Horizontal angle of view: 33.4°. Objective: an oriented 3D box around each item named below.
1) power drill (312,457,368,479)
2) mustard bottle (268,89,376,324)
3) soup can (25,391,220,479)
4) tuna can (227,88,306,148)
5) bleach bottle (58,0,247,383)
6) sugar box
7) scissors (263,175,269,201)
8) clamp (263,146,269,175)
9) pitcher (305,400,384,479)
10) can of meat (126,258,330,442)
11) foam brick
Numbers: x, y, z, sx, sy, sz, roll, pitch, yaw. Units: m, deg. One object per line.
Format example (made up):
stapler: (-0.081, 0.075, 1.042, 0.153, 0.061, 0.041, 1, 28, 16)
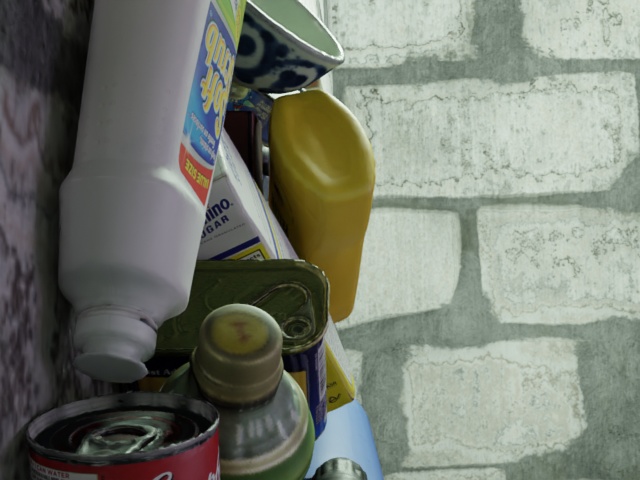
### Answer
power drill: (-0.019, 0.146, 0.651, 0.187, 0.057, 0.184, 57, 12, -21)
mustard bottle: (-0.005, 0.001, 0.701, 0.192, 0.058, 0.096, 95, -25, -50)
soup can: (-0.068, 0.113, 0.385, 0.068, 0.068, 0.102, -69, 158, -80)
tuna can: (-0.038, -0.101, 0.786, 0.034, 0.086, 0.086, -52, -169, 19)
bleach bottle: (-0.071, -0.057, 0.467, 0.102, 0.068, 0.251, 86, 7, -61)
sugar box: (-0.038, 0.012, 0.578, 0.176, 0.048, 0.093, 59, 6, -37)
scissors: (-0.043, -0.021, 0.779, 0.201, 0.016, 0.096, 54, 35, -74)
clamp: (-0.059, -0.065, 0.852, 0.210, 0.036, 0.164, -82, 171, -47)
pitcher: (-0.008, 0.213, 0.958, 0.243, 0.145, 0.149, -92, -168, -76)
can of meat: (-0.045, 0.058, 0.516, 0.057, 0.102, 0.084, -89, 177, -46)
foam brick: (-0.063, -0.038, 0.657, 0.053, 0.051, 0.078, 33, 56, -86)
